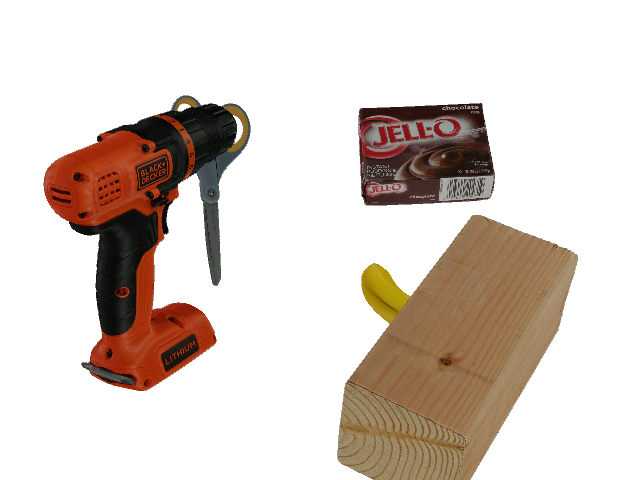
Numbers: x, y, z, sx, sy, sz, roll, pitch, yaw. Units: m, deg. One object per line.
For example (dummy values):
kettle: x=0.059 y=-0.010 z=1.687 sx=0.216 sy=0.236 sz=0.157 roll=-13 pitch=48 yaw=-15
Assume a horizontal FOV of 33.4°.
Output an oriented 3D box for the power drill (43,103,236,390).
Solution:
power drill: x=-0.120 y=0.001 z=0.789 sx=0.057 sy=0.188 sz=0.184 roll=12 pitch=26 yaw=32

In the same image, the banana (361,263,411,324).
banana: x=0.091 y=0.070 z=1.140 sx=0.069 sy=0.037 sz=0.198 roll=4 pitch=18 yaw=-38

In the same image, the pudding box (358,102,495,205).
pudding box: x=0.091 y=-0.076 z=0.934 sx=0.113 sy=0.090 sz=0.039 roll=-1 pitch=-39 yaw=-1

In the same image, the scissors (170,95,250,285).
scissors: x=-0.101 y=-0.061 z=1.129 sx=0.096 sy=0.202 sz=0.016 roll=-18 pitch=-4 yaw=-23

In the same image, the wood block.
wood block: x=0.103 y=0.083 z=0.780 sx=0.091 sy=0.090 sz=0.205 roll=23 pitch=45 yaw=21
